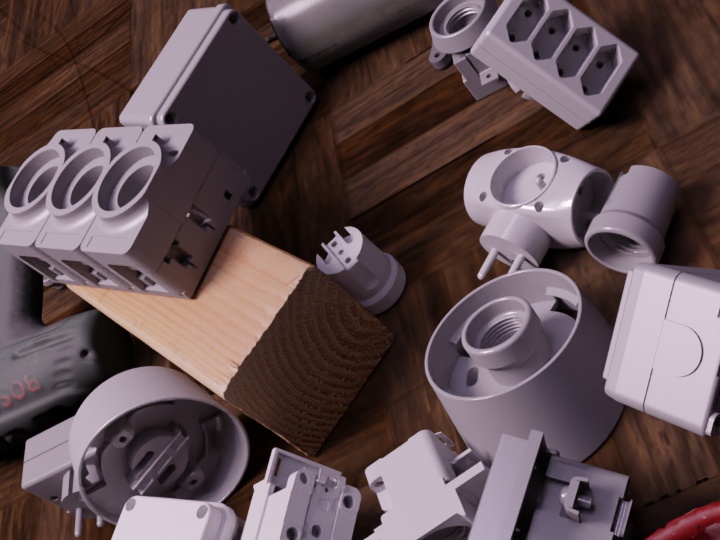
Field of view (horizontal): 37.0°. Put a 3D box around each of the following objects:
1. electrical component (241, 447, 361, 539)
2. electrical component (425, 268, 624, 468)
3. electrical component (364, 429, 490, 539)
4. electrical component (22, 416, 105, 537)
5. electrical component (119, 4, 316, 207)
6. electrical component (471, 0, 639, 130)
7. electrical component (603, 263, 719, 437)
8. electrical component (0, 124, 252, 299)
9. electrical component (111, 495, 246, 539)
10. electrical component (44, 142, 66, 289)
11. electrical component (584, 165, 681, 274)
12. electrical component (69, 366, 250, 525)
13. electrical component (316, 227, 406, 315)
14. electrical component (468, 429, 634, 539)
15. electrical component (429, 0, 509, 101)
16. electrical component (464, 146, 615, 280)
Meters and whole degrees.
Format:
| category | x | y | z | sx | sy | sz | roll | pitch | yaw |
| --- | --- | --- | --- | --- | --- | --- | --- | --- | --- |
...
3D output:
| category | x | y | z | sx | sy | sz | roll | pitch | yaw |
| --- | --- | --- | --- | --- | --- | --- | --- | --- | --- |
| electrical component | -0.032 | 0.136 | 0.569 | 0.064 | 0.042 | 0.081 | -38 | 33 | 54 |
| electrical component | 0.085 | 0.050 | 0.559 | 0.099 | 0.064 | 0.099 | -27 | 31 | 18 |
| electrical component | 0.035 | 0.120 | 0.544 | 0.081 | 0.042 | 0.063 | -36 | 39 | 11 |
| electrical component | -0.175 | 0.136 | 0.702 | 0.083 | 0.047 | 0.075 | -27 | 46 | 20 |
| electrical component | -0.103 | -0.121 | 0.798 | 0.056 | 0.109 | 0.108 | 10 | 66 | 47 |
| electrical component | 0.112 | -0.126 | 0.657 | 0.047 | 0.083 | 0.076 | -56 | 4 | -11 |
| electrical component | 0.159 | 0.033 | 0.476 | 0.061 | 0.096 | 0.061 | 21 | 103 | 47 |
| electrical component | -0.155 | -0.040 | 0.675 | 0.150 | 0.062 | 0.089 | 5 | 63 | 42 |
| electrical component | -0.105 | 0.187 | 0.596 | 0.078 | 0.057 | 0.113 | -5 | 56 | 37 |
| electrical component | -0.253 | -0.049 | 0.905 | 0.078 | 0.057 | 0.113 | 27 | 78 | 48 |
| electrical component | 0.146 | -0.027 | 0.570 | 0.040 | 0.040 | 0.046 | 5 | 56 | 42 |
| electrical component | -0.122 | 0.108 | 0.644 | 0.099 | 0.099 | 0.064 | -49 | 35 | -3 |
| electrical component | 0.000 | 0.000 | 0.664 | 0.040 | 0.046 | 0.040 | -22 | 47 | 26 |
| electrical component | 0.077 | 0.143 | 0.473 | 0.063 | 0.078 | 0.121 | 13 | 66 | 21 |
| electrical component | 0.077 | -0.152 | 0.712 | 0.048 | 0.055 | 0.066 | -25 | 45 | 23 |
| electrical component | 0.093 | -0.026 | 0.608 | 0.077 | 0.044 | 0.079 | 15 | 69 | 45 |
